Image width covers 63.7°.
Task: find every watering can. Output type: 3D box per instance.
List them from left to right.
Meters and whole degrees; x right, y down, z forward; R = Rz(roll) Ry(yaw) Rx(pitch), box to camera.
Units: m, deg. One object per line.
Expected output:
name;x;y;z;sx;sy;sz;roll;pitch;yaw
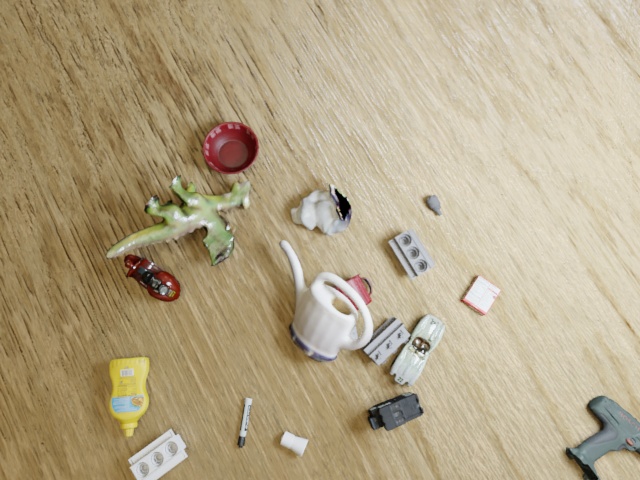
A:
watering can;-0.014;0.171;1.343;0.352;0.104;0.221;39;115;27

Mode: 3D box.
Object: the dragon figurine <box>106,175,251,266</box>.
dragon figurine;-0.340;-0.032;1.387;0.243;0.120;0.417;38;64;2

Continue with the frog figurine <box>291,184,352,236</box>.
frog figurine;0.004;-0.073;1.448;0.158;0.124;0.138;-26;87;29
